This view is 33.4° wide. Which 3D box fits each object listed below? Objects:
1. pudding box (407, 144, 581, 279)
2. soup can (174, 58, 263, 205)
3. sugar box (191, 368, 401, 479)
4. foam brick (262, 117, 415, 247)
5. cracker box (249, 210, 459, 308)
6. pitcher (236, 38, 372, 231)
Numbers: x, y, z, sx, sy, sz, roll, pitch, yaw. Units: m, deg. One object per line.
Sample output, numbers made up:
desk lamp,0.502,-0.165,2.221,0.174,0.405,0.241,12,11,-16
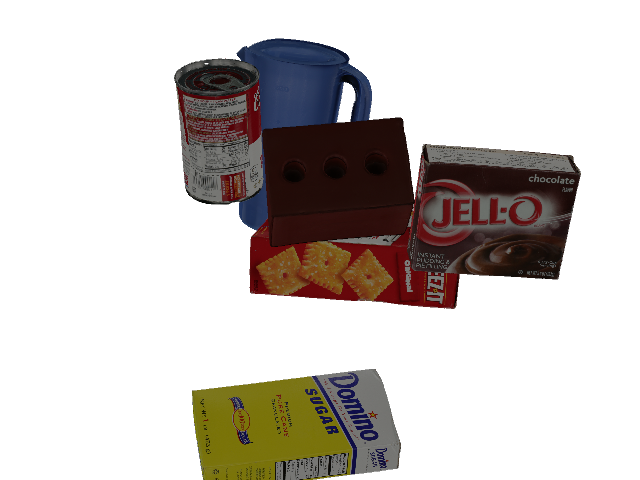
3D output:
pudding box,0.125,-0.021,0.781,0.113,0.090,0.039,3,31,-3
soup can,-0.082,-0.088,0.873,0.068,0.102,0.068,-1,31,0
sugar box,-0.023,0.170,0.963,0.176,0.048,0.093,-8,43,-8
foam brick,0.008,-0.031,0.584,0.078,0.053,0.051,-6,-18,-2
cracker box,0.044,0.014,1.149,0.214,0.072,0.164,5,15,8
pitcher,-0.033,-0.131,1.383,0.144,0.243,0.149,-3,25,-22
